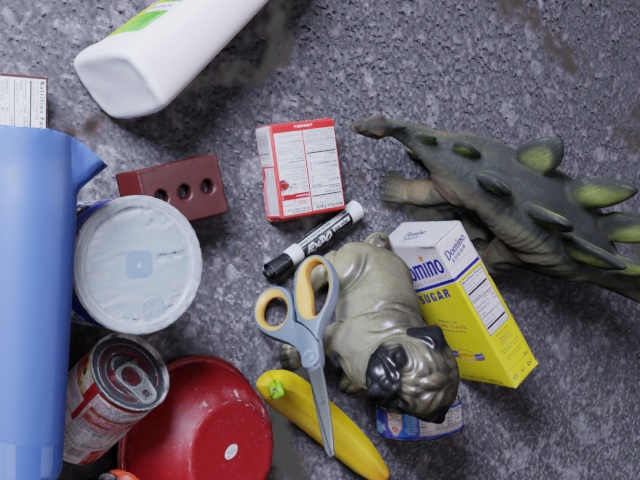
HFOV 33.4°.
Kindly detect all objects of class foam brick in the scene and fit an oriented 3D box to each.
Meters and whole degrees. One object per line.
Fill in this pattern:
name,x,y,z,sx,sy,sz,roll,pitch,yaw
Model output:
foam brick,-0.127,-0.040,0.916,0.078,0.051,0.053,-17,99,-32

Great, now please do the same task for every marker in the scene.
marker,-0.007,0.001,1.011,0.121,0.020,0.020,-36,109,-27

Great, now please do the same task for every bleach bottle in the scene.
bleach bottle,-0.092,-0.206,0.922,0.250,0.103,0.068,-49,120,-30

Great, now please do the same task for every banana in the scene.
banana,-0.004,0.167,0.985,0.037,0.070,0.197,-39,131,9

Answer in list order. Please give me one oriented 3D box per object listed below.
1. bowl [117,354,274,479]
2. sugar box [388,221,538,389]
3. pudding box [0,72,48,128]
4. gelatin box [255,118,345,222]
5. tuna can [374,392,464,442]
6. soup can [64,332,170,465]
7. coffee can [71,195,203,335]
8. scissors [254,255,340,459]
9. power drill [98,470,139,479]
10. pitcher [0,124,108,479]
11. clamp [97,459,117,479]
bowl,-0.093,0.181,0.919,0.161,0.055,0.162,1,89,-44
sugar box,0.138,0.064,1.059,0.048,0.093,0.176,-43,111,-25
pudding box,-0.270,-0.086,0.833,0.113,0.039,0.090,0,89,-34
gelatin box,-0.019,-0.066,0.997,0.073,0.030,0.089,-11,97,-33
tuna can,0.096,0.169,1.037,0.085,0.086,0.034,-7,95,-32
soup can,-0.174,0.127,0.845,0.068,0.102,0.068,26,41,-25
coffee can,-0.169,0.018,0.836,0.102,0.141,0.103,0,90,-33
scissors,-0.022,0.103,0.928,0.016,0.096,0.201,43,40,-42
power drill,-0.171,0.288,0.822,0.184,0.057,0.187,46,65,-9
pitcher,-0.238,0.043,0.713,0.144,0.149,0.243,1,89,-53
clamp,-0.240,0.258,0.852,0.164,0.036,0.210,19,78,-34
